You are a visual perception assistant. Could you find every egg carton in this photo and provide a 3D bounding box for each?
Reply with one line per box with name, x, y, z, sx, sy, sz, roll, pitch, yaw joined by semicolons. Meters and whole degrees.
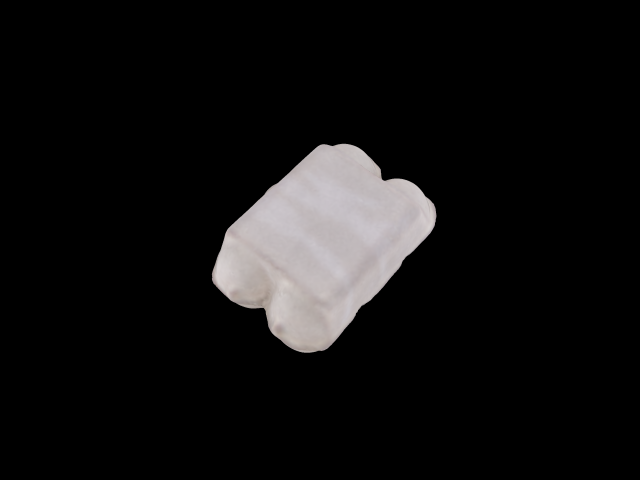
egg carton;0.004;0.001;0.400;0.107;0.069;0.150;36;66;18
